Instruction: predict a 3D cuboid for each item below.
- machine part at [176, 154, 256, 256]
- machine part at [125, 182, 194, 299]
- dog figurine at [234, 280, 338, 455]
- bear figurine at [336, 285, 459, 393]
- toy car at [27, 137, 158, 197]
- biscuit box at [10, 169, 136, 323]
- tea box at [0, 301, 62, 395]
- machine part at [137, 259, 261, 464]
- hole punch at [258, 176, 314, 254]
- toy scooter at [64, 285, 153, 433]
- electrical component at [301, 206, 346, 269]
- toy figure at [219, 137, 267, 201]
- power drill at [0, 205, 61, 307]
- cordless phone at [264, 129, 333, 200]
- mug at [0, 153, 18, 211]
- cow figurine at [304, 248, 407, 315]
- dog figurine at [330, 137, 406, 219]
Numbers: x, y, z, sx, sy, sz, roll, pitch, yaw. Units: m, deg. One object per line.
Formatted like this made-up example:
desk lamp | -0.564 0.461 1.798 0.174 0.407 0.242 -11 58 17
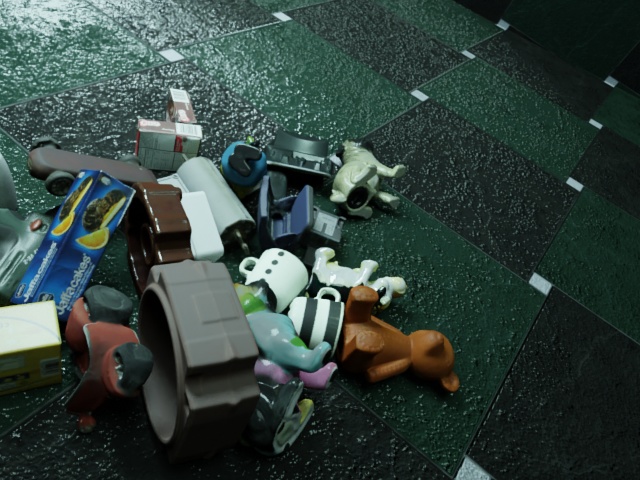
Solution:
machine part | -0.182 -0.064 0.934 0.079 0.079 0.243 -17 56 -36
machine part | -0.233 0.006 0.773 0.056 0.179 0.179 -5 49 -33
dog figurine | -0.094 0.154 0.726 0.219 0.108 0.191 26 70 28
bear figurine | 0.128 0.157 0.810 0.196 0.131 0.120 9 47 -8
toy car | -0.336 -0.097 0.810 0.202 0.053 0.089 5 40 -54
biscuit box | -0.327 0.006 0.715 0.063 0.059 0.202 9 71 39
tea box | -0.394 0.134 0.620 0.169 0.098 0.068 -5 49 -30
machine part | -0.155 0.141 0.640 0.087 0.201 0.201 -5 49 -30
hole punch | -0.073 -0.036 0.922 0.092 0.115 0.142 14 44 -20
toy scooter | -0.271 0.150 0.656 0.075 0.135 0.184 19 17 -43
electrical component | -0.002 -0.003 0.974 0.075 0.047 0.119 24 40 1
toy figure | -0.138 -0.133 0.960 0.082 0.180 0.089 -31 88 -8
power drill | -0.434 -0.038 0.734 0.086 0.207 0.232 -10 44 26
cordless phone | -0.047 -0.118 1.065 0.147 0.088 0.184 11 54 -13
mug | -0.504 -0.097 0.801 0.081 0.107 0.110 -21 60 -40
cow figurine | 0.061 0.083 0.894 0.167 0.068 0.098 17 58 -3
dog figurine | 0.062 -0.141 1.124 0.172 0.121 0.191 -5 35 -33
